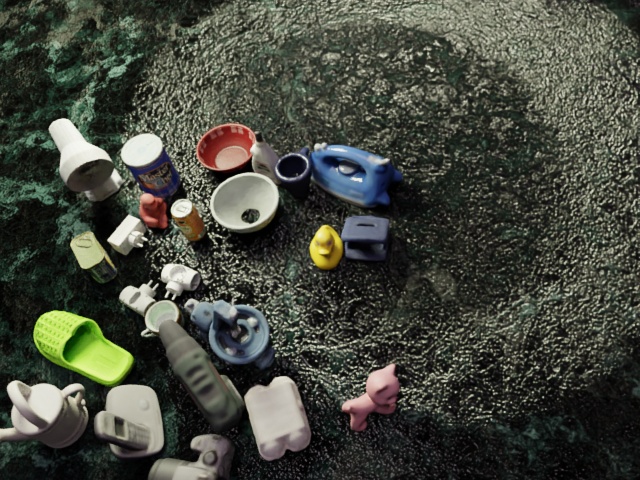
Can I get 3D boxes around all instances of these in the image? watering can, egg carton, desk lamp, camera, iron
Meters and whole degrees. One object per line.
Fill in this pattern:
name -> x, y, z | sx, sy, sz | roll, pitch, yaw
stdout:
watering can -> -0.545, 0.337, 1.106 | 0.100, 0.194, 0.173 | 25, 65, 22
egg carton -> -0.081, 0.344, 1.112 | 0.107, 0.069, 0.150 | -21, 58, -5
desk lamp -> -0.586, -0.189, 1.431 | 0.118, 0.214, 0.202 | -33, 60, -13
camera -> -0.242, 0.430, 1.062 | 0.136, 0.101, 0.143 | 6, 59, 11
iron -> 0.063, -0.179, 1.378 | 0.257, 0.142, 0.119 | 19, 63, 19

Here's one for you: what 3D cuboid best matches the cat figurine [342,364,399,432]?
cat figurine -> 0.101, 0.296, 1.088 | 0.128, 0.118, 0.067 | -30, 59, -11

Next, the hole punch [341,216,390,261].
hole punch -> 0.103, -0.015, 1.300 | 0.108, 0.091, 0.101 | 3, 58, 10

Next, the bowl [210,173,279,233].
bowl -> -0.174, -0.077, 1.386 | 0.167, 0.075, 0.167 | -3, 58, 6

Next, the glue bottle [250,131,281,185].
glue bottle -> -0.137, -0.206, 1.404 | 0.078, 0.173, 0.037 | 16, 62, 17

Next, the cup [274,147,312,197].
cup -> -0.054, -0.163, 1.412 | 0.091, 0.095, 0.118 | 19, 62, 19

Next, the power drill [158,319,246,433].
power drill -> -0.217, 0.274, 1.092 | 0.076, 0.209, 0.229 | -35, 60, -14

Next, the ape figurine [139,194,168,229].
ape figurine -> -0.414, -0.078, 1.410 | 0.076, 0.092, 0.078 | 21, 63, 20

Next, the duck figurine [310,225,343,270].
duck figurine -> 0.012, 0.005, 1.303 | 0.077, 0.086, 0.104 | -3, 58, 6

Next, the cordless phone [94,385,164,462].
cordless phone -> -0.373, 0.335, 1.089 | 0.094, 0.185, 0.147 | -20, 57, -5

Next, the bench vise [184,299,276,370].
bench vise -> -0.199, 0.174, 1.145 | 0.207, 0.220, 0.121 | 9, 60, 14
